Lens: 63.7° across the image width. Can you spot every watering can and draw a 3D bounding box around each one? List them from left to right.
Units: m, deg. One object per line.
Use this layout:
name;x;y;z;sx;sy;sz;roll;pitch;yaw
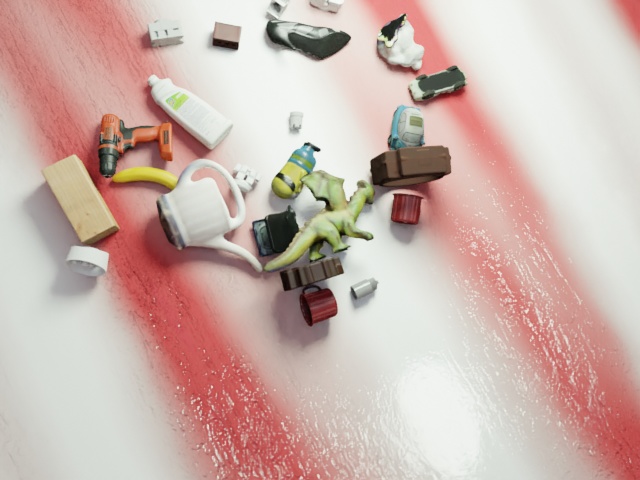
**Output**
watering can;-0.298;-0.038;1.380;0.225;0.104;0.345;-23;98;-14

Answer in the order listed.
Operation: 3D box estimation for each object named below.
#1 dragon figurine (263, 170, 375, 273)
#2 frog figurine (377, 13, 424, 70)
dragon figurine;0.004;-0.072;1.430;0.413;0.121;0.243;-15;86;-30
frog figurine;0.256;-0.602;1.600;0.157;0.122;0.139;33;65;-45
